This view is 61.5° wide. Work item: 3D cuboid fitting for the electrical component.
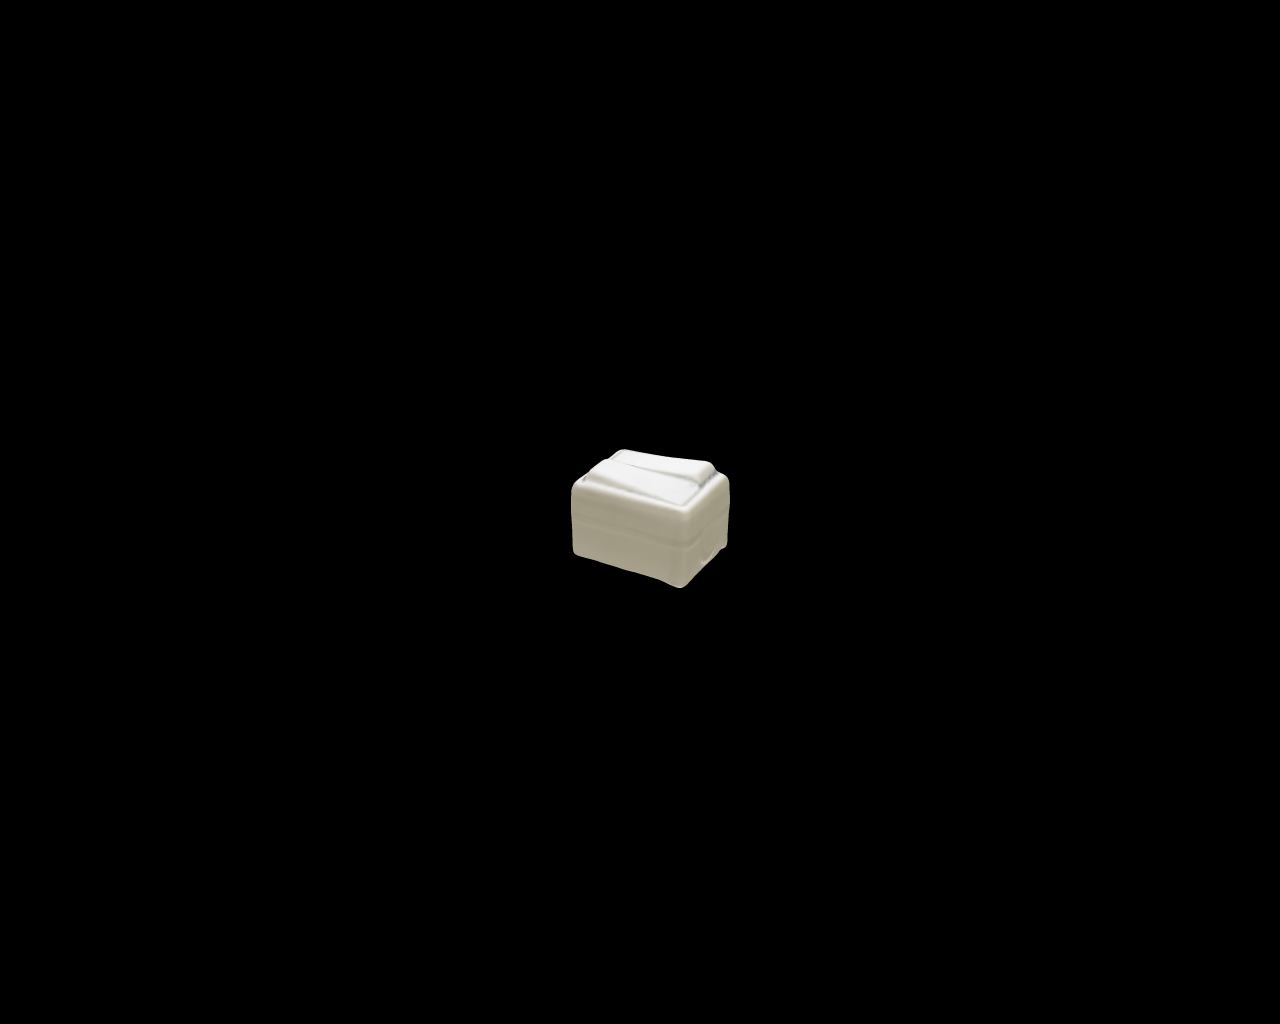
[{"bbox_3d":[0.001,-0.003,0.650,0.096,0.061,0.062,16,32,27],"label":"electrical component"}]
